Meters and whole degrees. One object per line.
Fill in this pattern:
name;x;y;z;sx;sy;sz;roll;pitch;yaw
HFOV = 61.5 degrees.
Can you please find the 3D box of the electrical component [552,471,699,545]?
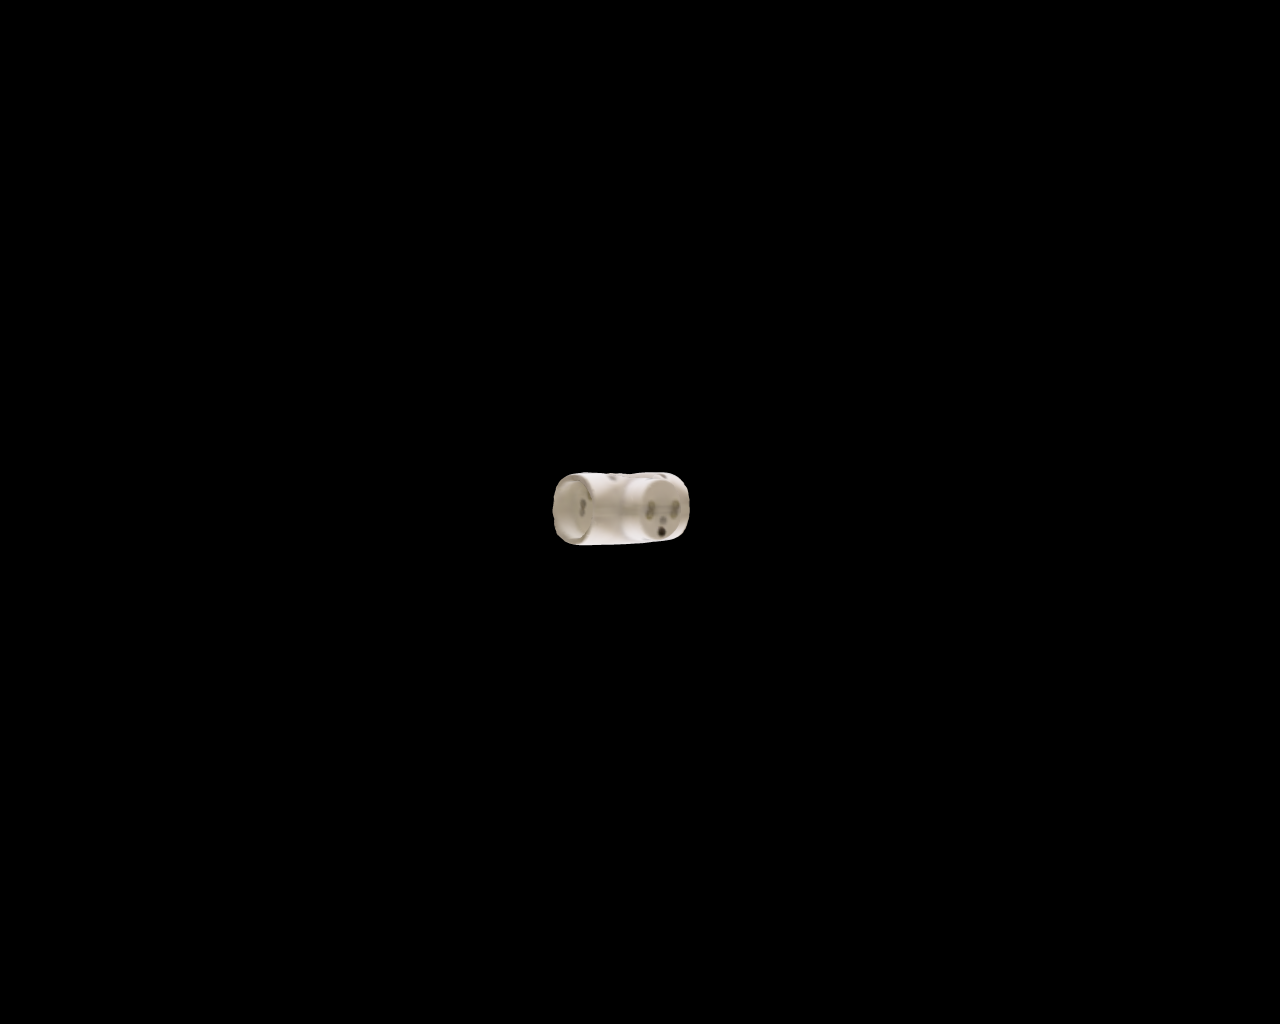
electrical component;0.001;-0.003;0.650;0.077;0.044;0.079;-2;3;-40
